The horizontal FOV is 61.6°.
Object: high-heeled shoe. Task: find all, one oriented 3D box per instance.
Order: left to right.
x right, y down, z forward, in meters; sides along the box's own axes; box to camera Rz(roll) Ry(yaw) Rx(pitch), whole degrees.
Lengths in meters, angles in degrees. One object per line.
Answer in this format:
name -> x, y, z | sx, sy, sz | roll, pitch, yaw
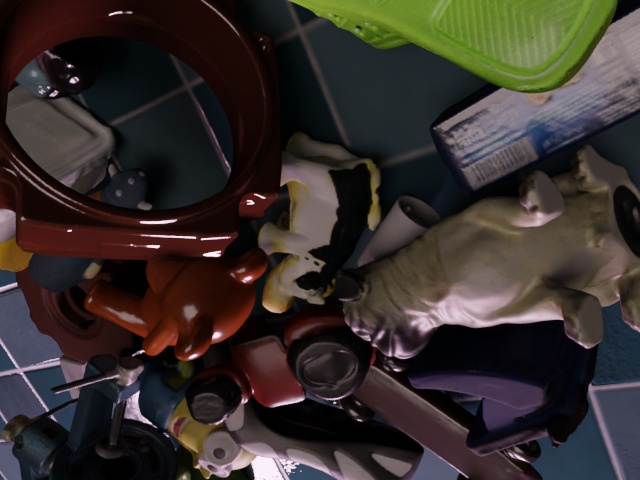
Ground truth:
high-heeled shoe -> -0.011, 0.173, 0.564 | 0.145, 0.086, 0.248 | -36, 92, 17

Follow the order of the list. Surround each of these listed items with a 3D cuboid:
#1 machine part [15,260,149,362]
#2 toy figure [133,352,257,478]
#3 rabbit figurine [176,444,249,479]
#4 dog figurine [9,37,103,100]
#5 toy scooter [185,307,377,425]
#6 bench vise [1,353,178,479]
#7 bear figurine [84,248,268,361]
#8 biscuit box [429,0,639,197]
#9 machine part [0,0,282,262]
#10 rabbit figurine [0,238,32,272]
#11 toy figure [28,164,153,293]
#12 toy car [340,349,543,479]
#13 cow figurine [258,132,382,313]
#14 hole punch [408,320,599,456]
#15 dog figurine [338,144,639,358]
machine part -> -0.274, 0.067, 0.630 | 0.180, 0.056, 0.179 | 11, 120, 20
toy figure -> -0.144, 0.193, 0.623 | 0.180, 0.089, 0.082 | 33, 142, 16
rabbit figurine -> -0.165, 0.327, 0.644 | 0.121, 0.170, 0.158 | -2, 115, 24
dog figurine -> -0.259, -0.226, 0.449 | 0.192, 0.108, 0.219 | 34, 126, 4
toy scooter -> -0.033, 0.106, 0.515 | 0.184, 0.135, 0.075 | -19, 102, 10
bench vise -> -0.232, 0.204, 0.554 | 0.224, 0.129, 0.240 | 33, 118, 26
bear figurine -> -0.133, 0.042, 0.483 | 0.132, 0.120, 0.196 | 37, 161, -7
biscuit box -> 0.172, -0.103, 0.346 | 0.203, 0.063, 0.059 | -27, 102, 32
machine part -> -0.131, -0.090, 0.379 | 0.087, 0.201, 0.201 | -31, 59, 60
rabbit figurine -> -0.392, -0.007, 0.580 | 0.162, 0.122, 0.173 | 56, 132, 25
toy figure -> -0.219, -0.013, 0.526 | 0.154, 0.058, 0.064 | -41, 112, 8
toy car -> 0.113, 0.173, 0.516 | 0.202, 0.053, 0.089 | 32, 113, 11
cow figurine -> -0.001, -0.001, 0.473 | 0.098, 0.068, 0.167 | 15, 121, 9
hole punch -> 0.144, 0.089, 0.420 | 0.092, 0.142, 0.116 | 48, 135, 0
dog figurine -> 0.125, 0.019, 0.400 | 0.191, 0.172, 0.121 | -22, 73, 53
